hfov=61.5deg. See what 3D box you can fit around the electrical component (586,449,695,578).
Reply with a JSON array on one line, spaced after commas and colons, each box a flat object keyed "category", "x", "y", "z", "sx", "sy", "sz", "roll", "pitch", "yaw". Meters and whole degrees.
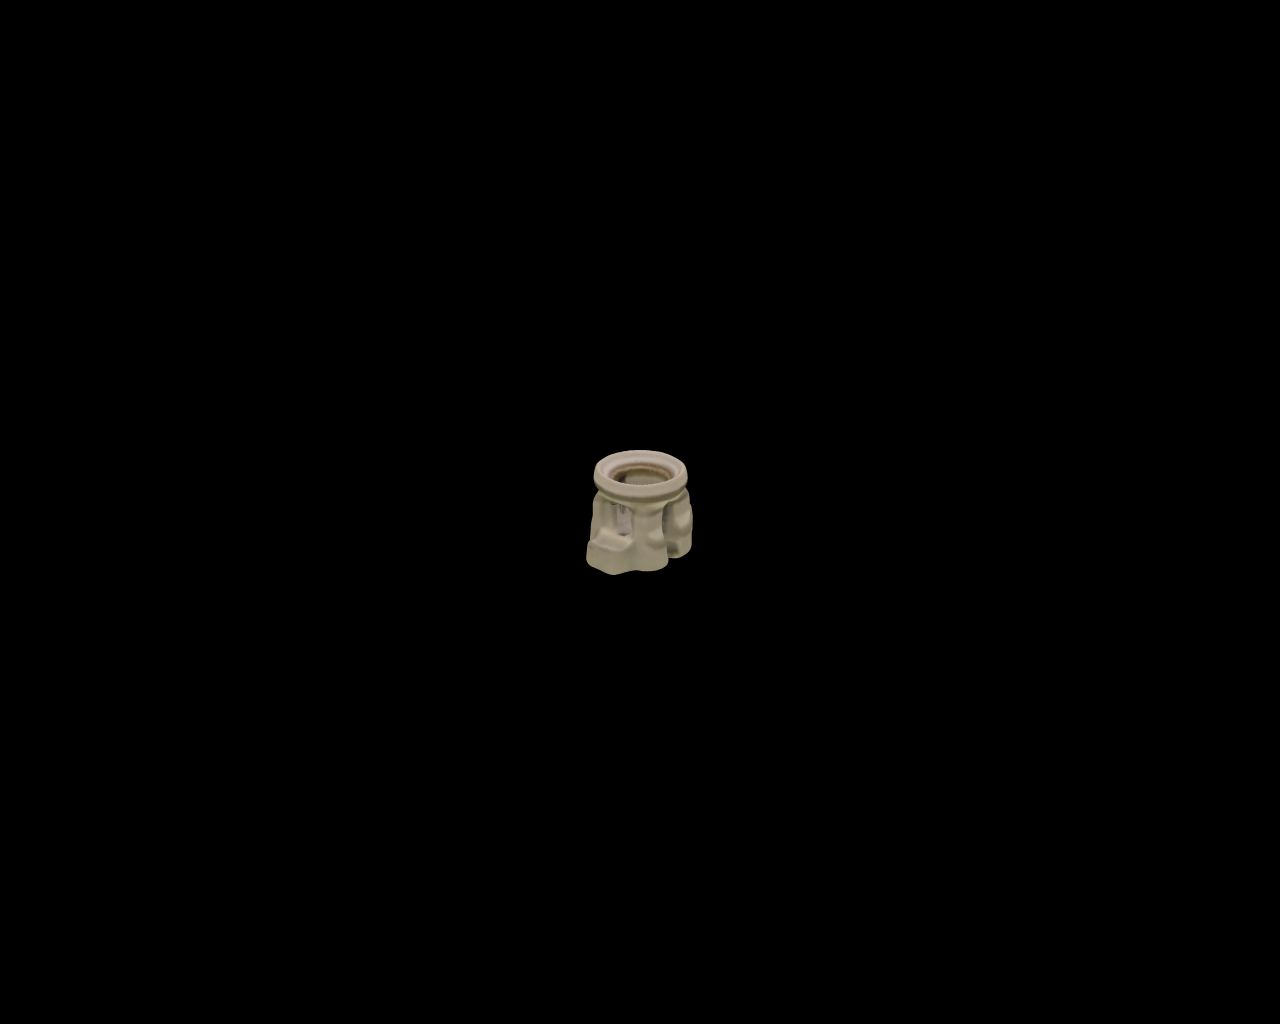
[{"category": "electrical component", "x": 0.001, "y": -0.003, "z": 0.650, "sx": 0.058, "sy": 0.056, "sz": 0.078, "roll": 21, "pitch": 33, "yaw": 36}]
